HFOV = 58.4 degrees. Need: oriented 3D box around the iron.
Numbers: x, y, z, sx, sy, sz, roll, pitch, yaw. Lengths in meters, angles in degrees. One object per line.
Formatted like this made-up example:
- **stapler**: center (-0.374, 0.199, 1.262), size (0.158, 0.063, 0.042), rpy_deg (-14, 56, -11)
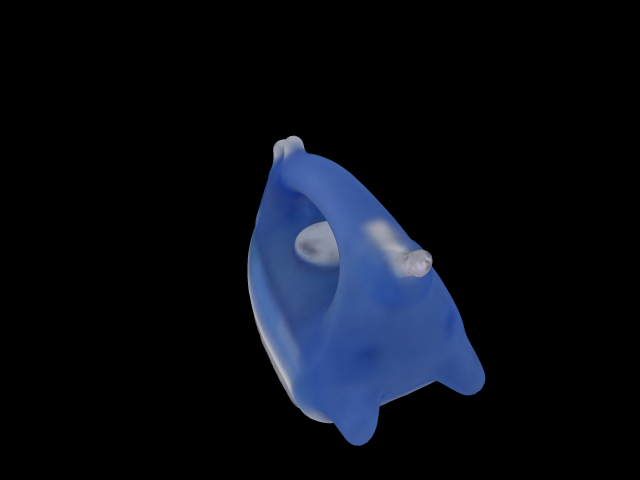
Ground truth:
- **iron**: center (0.004, 0.001, 0.400), size (0.119, 0.141, 0.257), rpy_deg (-17, 41, -20)
